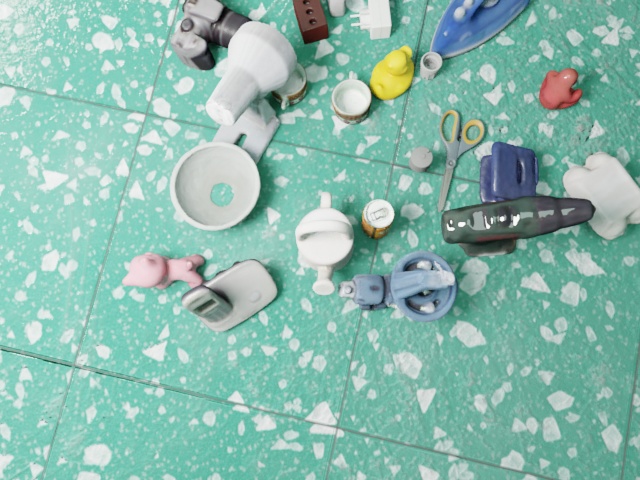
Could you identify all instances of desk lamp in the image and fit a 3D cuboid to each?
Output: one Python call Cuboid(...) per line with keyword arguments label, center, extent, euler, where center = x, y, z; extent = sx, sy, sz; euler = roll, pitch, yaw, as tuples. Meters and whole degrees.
Cuboid(label="desk lamp", center=(-0.128, -0.252, 1.024), extent=(0.118, 0.213, 0.203), euler=(26, 82, 7))

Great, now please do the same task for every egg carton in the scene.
Cuboid(label="egg carton", center=(0.518, -0.081, 1.044), extent=(0.107, 0.069, 0.150), euler=(-33, 81, -3))

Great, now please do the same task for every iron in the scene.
Cuboid(label="iron", center=(0.308, -0.456, 1.078), extent=(0.258, 0.141, 0.118), euler=(-45, 81, -5))

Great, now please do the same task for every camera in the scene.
Cuboid(label="camera", center=(-0.199, -0.405, 1.109), extent=(0.136, 0.101, 0.143), euler=(23, 82, 6))

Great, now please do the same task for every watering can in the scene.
Cuboid(label="watering can", center=(0.011, 0.003, 0.985), extent=(0.101, 0.194, 0.173), euler=(-21, 80, -1))

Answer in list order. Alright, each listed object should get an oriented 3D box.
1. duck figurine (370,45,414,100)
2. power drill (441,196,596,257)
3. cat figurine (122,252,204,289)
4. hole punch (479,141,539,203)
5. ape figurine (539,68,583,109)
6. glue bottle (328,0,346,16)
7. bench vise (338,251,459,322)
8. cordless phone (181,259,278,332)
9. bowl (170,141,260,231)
Cuboid(label="duck figurine", center=(0.139, -0.324, 1.090), extent=(0.077, 0.086, 0.104), euler=(39, 84, 8))
Cuboid(label="power drill", center=(0.314, -0.024, 0.971), extent=(0.229, 0.208, 0.075), euler=(-6, 80, 1))
Cuboid(label="cat figurine", center=(-0.282, 0.053, 1.027), extent=(0.127, 0.118, 0.067), euler=(-6, 80, 1))
Cuboid(label="hole punch", center=(0.350, -0.122, 1.046), extent=(0.101, 0.091, 0.109), euler=(3, 80, 3))
Cuboid(label="ape figurine", center=(0.453, -0.289, 1.070), extent=(0.076, 0.092, 0.078), euler=(-30, 80, -3))
Cuboid(label="glue bottle", center=(0.030, -0.501, 1.080), extent=(0.037, 0.173, 0.078), euler=(-6, 80, 2))
Cuboid(label="bench vise", center=(0.141, 0.088, 0.953), extent=(0.207, 0.220, 0.121), euler=(-20, 80, -1))
Cuboid(label="cordless phone", center=(-0.157, 0.089, 0.982), extent=(0.147, 0.185, 0.094), euler=(-35, 81, -4))
Cuboid(label="bowl", center=(-0.189, -0.095, 1.070), extent=(0.167, 0.075, 0.167), euler=(0, 80, 2))
